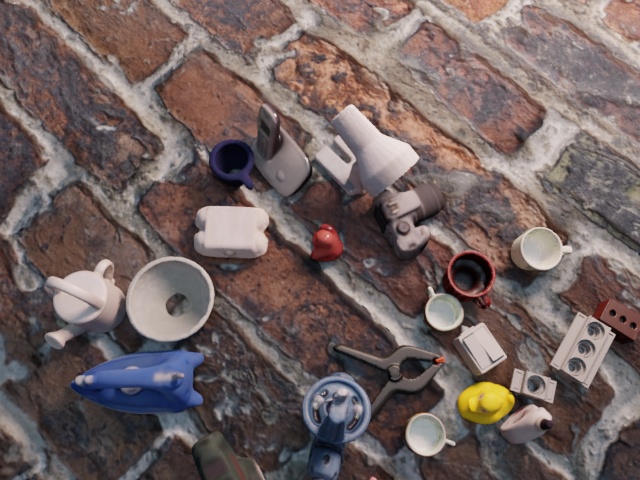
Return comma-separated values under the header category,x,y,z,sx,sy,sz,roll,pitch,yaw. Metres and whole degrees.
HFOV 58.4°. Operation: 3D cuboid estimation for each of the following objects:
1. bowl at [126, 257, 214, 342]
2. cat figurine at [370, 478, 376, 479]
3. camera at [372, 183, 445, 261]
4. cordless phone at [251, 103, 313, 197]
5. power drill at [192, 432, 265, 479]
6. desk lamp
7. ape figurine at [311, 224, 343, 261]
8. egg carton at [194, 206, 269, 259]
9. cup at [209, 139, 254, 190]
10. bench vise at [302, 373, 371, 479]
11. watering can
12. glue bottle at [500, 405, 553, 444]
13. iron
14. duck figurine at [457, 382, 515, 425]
category,x,y,z,sx,sy,sz,roll,pitch,yaw
bowl,-0.284,0.120,1.115,0.167,0.075,0.167,0,73,-1
cat figurine,0.109,0.477,0.988,0.067,0.118,0.128,2,72,0
camera,0.191,-0.053,1.164,0.137,0.101,0.143,-25,75,-8
cordless phone,-0.080,-0.183,1.156,0.094,0.185,0.147,-40,77,-12
power drill,-0.131,0.429,0.951,0.076,0.208,0.229,-31,75,-10
desk lamp,0.086,-0.165,1.138,0.118,0.213,0.203,-42,78,-12
ape figurine,0.011,0.004,1.148,0.076,0.092,0.078,37,76,10
egg carton,-0.179,-0.015,1.162,0.150,0.069,0.107,1,73,-1
cup,-0.170,-0.140,1.188,0.092,0.095,0.117,-35,76,-11
bench vise,0.033,0.328,0.980,0.121,0.220,0.207,-5,73,-2
watering can,-0.436,0.116,1.052,0.101,0.194,0.173,3,72,0
glue bottle,0.375,0.325,1.011,0.078,0.173,0.037,-43,78,-13
iron,-0.347,0.256,1.037,0.258,0.141,0.118,-3,73,-2
duck figurine,0.314,0.302,1.063,0.104,0.086,0.077,-8,73,-3
